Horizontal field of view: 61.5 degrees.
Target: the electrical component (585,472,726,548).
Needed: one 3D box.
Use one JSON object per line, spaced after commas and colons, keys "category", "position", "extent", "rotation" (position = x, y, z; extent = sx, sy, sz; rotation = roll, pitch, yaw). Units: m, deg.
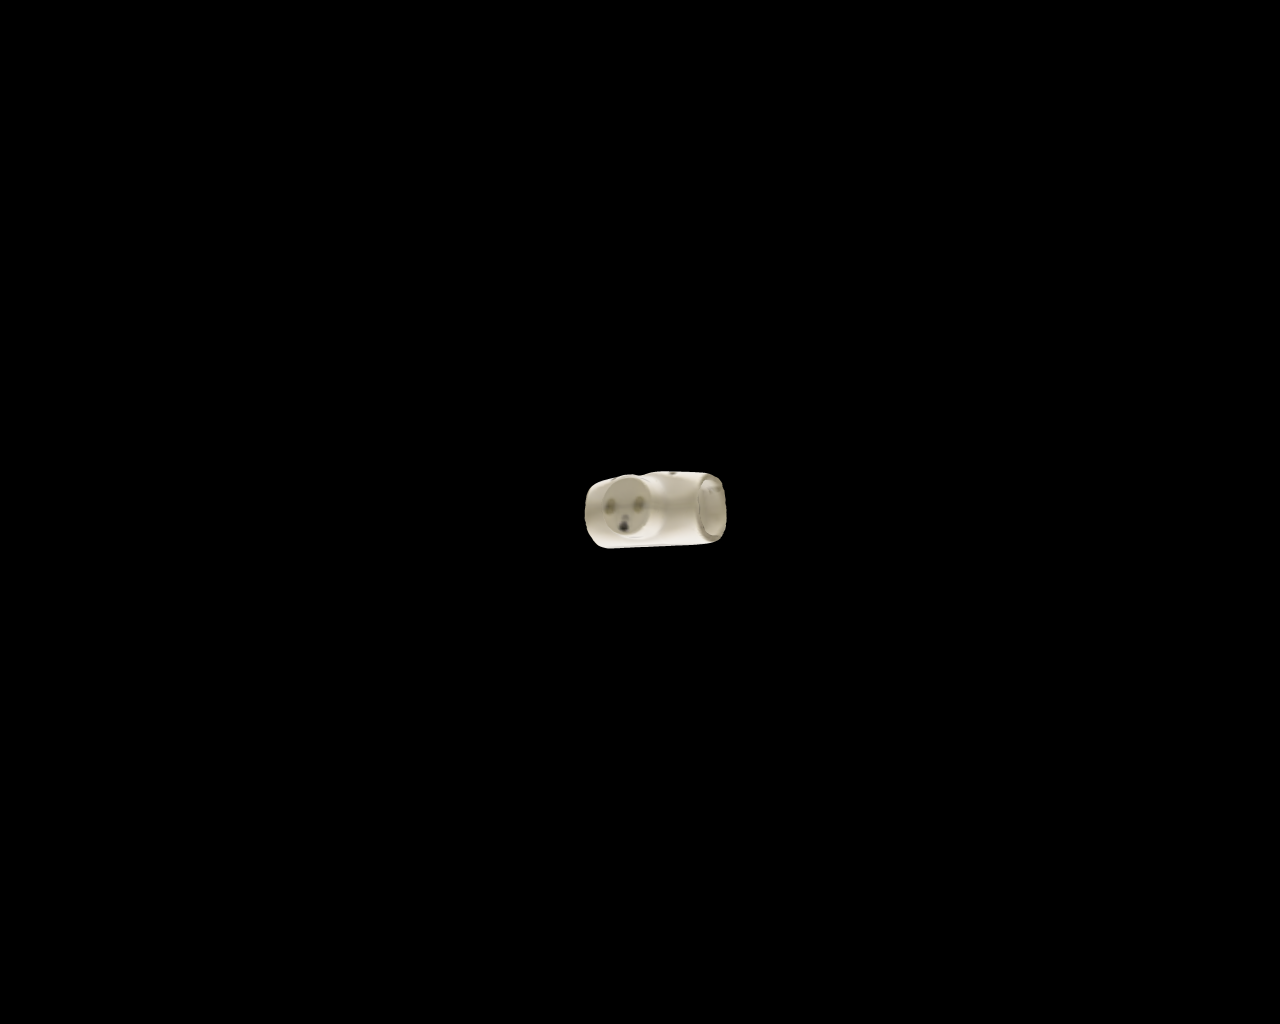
{"category": "electrical component", "position": [0.001, -0.003, 0.650], "extent": [0.077, 0.043, 0.079], "rotation": [-4, -7, 29]}
